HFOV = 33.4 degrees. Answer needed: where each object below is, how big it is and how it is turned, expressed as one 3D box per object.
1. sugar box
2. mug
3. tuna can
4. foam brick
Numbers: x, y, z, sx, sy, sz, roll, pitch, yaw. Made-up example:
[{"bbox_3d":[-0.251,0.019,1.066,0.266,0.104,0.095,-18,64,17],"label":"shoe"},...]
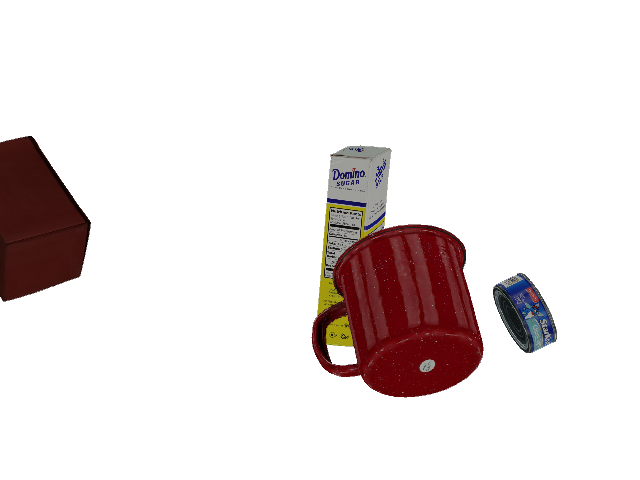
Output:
[{"bbox_3d":[0.030,0.003,0.993,0.048,0.176,0.093,5,11,14],"label":"sugar box"},{"bbox_3d":[0.048,0.054,0.706,0.117,0.081,0.093,-20,-39,12],"label":"mug"},{"bbox_3d":[0.226,0.081,1.187,0.033,0.086,0.086,-26,3,-6],"label":"tuna can"},{"bbox_3d":[-0.178,-0.013,0.627,0.051,0.078,0.053,-20,-32,-34],"label":"foam brick"}]
